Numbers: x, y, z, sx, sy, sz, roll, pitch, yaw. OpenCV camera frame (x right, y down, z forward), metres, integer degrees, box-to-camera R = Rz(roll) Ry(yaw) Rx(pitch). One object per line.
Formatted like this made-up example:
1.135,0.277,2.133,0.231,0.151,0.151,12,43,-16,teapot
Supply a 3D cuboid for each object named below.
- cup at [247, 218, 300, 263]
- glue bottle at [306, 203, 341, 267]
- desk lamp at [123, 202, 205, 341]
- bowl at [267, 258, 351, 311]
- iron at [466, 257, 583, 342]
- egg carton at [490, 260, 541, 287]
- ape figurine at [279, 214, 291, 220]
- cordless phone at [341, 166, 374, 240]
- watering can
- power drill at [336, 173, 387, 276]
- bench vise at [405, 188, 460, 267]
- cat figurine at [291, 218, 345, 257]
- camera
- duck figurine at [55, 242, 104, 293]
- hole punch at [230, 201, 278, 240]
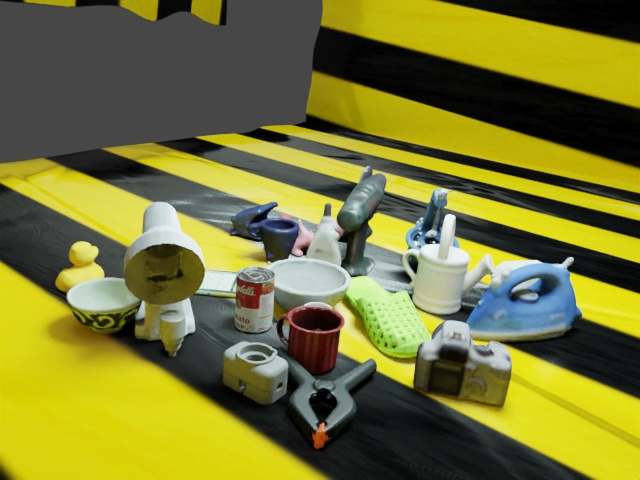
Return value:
-0.108,0.006,1.299,0.118,0.095,0.091,2,20,-11,cup
0.011,0.004,1.222,0.078,0.173,0.037,7,20,4,glue bottle
-0.259,0.057,0.940,0.118,0.213,0.202,-1,21,-19,desk lamp
-0.027,0.098,1.097,0.167,0.075,0.167,5,20,-2,bowl
0.384,0.107,1.092,0.259,0.141,0.118,-4,22,-26,iron
0.457,0.092,1.260,0.150,0.069,0.107,-2,21,-20,egg carton
-0.089,-0.018,1.374,0.078,0.092,0.076,3,20,-8,ape figurine
0.097,-0.097,1.508,0.094,0.185,0.148,11,20,13,cordless phone
0.257,0.044,1.152,0.173,0.194,0.101,5,20,-2,watering can
0.094,-0.033,1.298,0.075,0.208,0.230,12,21,18,power drill
0.240,-0.025,1.300,0.122,0.220,0.207,-2,21,-19,bench vise
0.001,-0.015,1.353,0.127,0.118,0.067,11,21,15,cat figurine
0.228,0.178,0.913,0.143,0.101,0.137,9,20,10,camera
-0.460,0.047,1.097,0.077,0.086,0.105,11,20,14,duck figurine
-0.169,-0.058,1.462,0.100,0.091,0.109,14,21,21,hole punch
